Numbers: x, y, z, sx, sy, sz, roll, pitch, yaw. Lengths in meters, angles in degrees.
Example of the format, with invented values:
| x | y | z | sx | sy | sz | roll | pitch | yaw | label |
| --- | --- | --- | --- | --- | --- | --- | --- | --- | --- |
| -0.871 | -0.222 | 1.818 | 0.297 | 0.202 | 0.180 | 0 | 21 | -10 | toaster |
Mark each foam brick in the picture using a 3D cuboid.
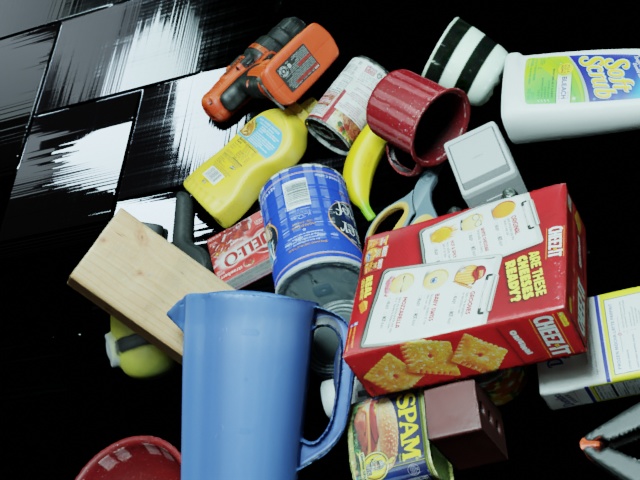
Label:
| x | y | z | sx | sy | sz | roll | pitch | yaw | label |
| --- | --- | --- | --- | --- | --- | --- | --- | --- | --- |
| 0.134 | 0.171 | 0.984 | 0.051 | 0.078 | 0.053 | -18 | 51 | 20 | foam brick |

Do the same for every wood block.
| x | y | z | sx | sy | sz | roll | pitch | yaw | label |
| --- | --- | --- | --- | --- | --- | --- | --- | --- | --- |
| -0.157 | 0.068 | 1.135 | 0.090 | 0.206 | 0.091 | -56 | 8 | -15 | wood block |

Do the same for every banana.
| x | y | z | sx | sy | sz | roll | pitch | yaw | label |
| --- | --- | --- | --- | --- | --- | --- | --- | --- | --- |
| 0.079 | -0.113 | 1.246 | 0.070 | 0.037 | 0.197 | 28 | 76 | 9 | banana |

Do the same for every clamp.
| x | y | z | sx | sy | sz | roll | pitch | yaw | label |
| --- | --- | --- | --- | --- | --- | --- | --- | --- | --- |
| 0.329 | 0.166 | 0.902 | 0.210 | 0.036 | 0.164 | 0 | 59 | 30 | clamp |
| -0.184 | 0.030 | 1.294 | 0.120 | 0.039 | 0.171 | -38 | 48 | 15 | clamp |

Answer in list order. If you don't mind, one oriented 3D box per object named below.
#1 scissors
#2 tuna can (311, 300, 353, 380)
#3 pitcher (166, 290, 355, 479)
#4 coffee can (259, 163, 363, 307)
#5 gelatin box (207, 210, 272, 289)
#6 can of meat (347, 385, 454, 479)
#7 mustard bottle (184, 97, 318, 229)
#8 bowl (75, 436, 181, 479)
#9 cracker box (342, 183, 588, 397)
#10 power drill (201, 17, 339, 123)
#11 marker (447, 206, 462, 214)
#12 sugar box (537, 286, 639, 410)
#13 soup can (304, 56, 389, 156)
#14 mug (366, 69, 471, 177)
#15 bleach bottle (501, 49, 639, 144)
| x | y | z | sx | sy | sz | roll | pitch | yaw | label |
| --- | --- | --- | --- | --- | --- | --- | --- | --- | --- |
| 0.130 | -0.053 | 1.186 | 0.201 | 0.016 | 0.096 | -49 | 50 | -8 | scissors |
| 0.024 | 0.108 | 1.122 | 0.086 | 0.033 | 0.086 | -15 | 52 | 20 | tuna can |
| -0.063 | 0.171 | 1.027 | 0.149 | 0.144 | 0.243 | -5 | 80 | 51 | pitcher |
| -0.008 | 0.001 | 1.167 | 0.103 | 0.102 | 0.140 | -24 | 50 | 14 | coffee can |
| -0.084 | 0.012 | 1.253 | 0.089 | 0.030 | 0.073 | -28 | 49 | 11 | gelatin box |
| 0.075 | 0.193 | 1.018 | 0.084 | 0.057 | 0.102 | -20 | 50 | 21 | can of meat |
| -0.073 | -0.105 | 1.310 | 0.191 | 0.058 | 0.096 | -43 | 42 | -3 | mustard bottle |
| -0.189 | 0.288 | 1.104 | 0.162 | 0.055 | 0.162 | -15 | 52 | 21 | bowl |
| 0.139 | 0.049 | 1.000 | 0.214 | 0.072 | 0.164 | -15 | 38 | 26 | cracker box |
| -0.052 | -0.223 | 1.342 | 0.184 | 0.057 | 0.188 | -49 | 21 | -16 | power drill |
| 0.153 | 0.013 | 1.123 | 0.020 | 0.020 | 0.121 | -22 | 50 | 15 | marker |
| 0.287 | 0.093 | 0.974 | 0.176 | 0.048 | 0.093 | -16 | 52 | 25 | sugar box |
| 0.037 | -0.162 | 1.279 | 0.069 | 0.068 | 0.102 | 26 | 73 | 39 | soup can |
| 0.103 | -0.128 | 1.183 | 0.093 | 0.117 | 0.082 | -16 | 37 | -40 | mug |
| 0.321 | -0.162 | 1.121 | 0.251 | 0.068 | 0.102 | -5 | 57 | 25 | bleach bottle |
